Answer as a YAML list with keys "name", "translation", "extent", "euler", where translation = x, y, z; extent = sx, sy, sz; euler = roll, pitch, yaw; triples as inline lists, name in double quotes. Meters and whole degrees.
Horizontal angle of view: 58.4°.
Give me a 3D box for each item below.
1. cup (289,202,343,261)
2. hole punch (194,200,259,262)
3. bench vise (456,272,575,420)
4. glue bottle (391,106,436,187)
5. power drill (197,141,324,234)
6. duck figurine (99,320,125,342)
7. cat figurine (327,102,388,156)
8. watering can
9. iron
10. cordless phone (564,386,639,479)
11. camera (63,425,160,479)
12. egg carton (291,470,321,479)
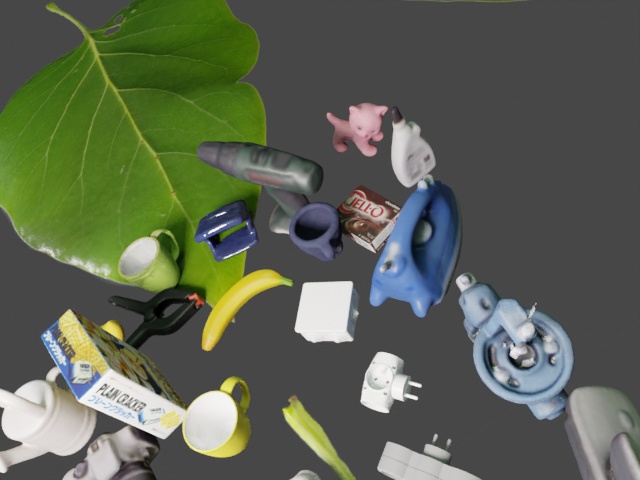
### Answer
- name: "cup"
  translation: [0.009, 0.004, 0.990]
  extent: [0.091, 0.095, 0.117]
  euler: [-31, 51, 2]
- name: "hole punch"
  translation: [-0.186, -0.028, 1.100]
  extent: [0.108, 0.091, 0.101]
  euler: [-25, 52, 7]
- name: "bench vise"
  translation: [0.228, 0.119, 0.735]
  extent: [0.121, 0.220, 0.206]
  euler: [-45, 52, -9]
- name: "glue bottle"
  translation: [0.151, -0.169, 0.992]
  extent: [0.078, 0.174, 0.037]
  euler: [-39, 51, -4]
- name: "power drill"
  translation: [-0.086, -0.095, 1.025]
  extent: [0.228, 0.209, 0.076]
  euler: [8, 62, 28]
- name: "duck figurine"
  translation: [-0.425, 0.185, 1.067]
  extent: [0.104, 0.086, 0.077]
  euler: [-43, 52, -8]
- name: "cat figurine"
  translation: [0.072, -0.224, 1.100]
  extent: [0.127, 0.118, 0.067]
  euler: [11, 64, 30]
- name: "watering can"
  translation: [-0.475, 0.292, 0.947]
  extent: [0.100, 0.195, 0.173]
  euler: [-13, 54, 16]
- name: "iron"
  translation: [0.155, -0.017, 0.909]
  extent: [0.118, 0.142, 0.258]
  euler: [10, 63, 29]
- name: "cordless phone"
  translation: [0.333, 0.222, 0.641]
  extent: [0.094, 0.186, 0.147]
  euler: [-21, 52, 10]
- name: "camera"
  translation: [-0.311, 0.376, 0.879]
  extent: [0.143, 0.101, 0.136]
  euler: [-42, 52, -7]
- name: "egg carton"
  translation: [-0.006, 0.389, 0.755]
  extent: [0.107, 0.070, 0.149]
  euler: [-46, 52, -10]
